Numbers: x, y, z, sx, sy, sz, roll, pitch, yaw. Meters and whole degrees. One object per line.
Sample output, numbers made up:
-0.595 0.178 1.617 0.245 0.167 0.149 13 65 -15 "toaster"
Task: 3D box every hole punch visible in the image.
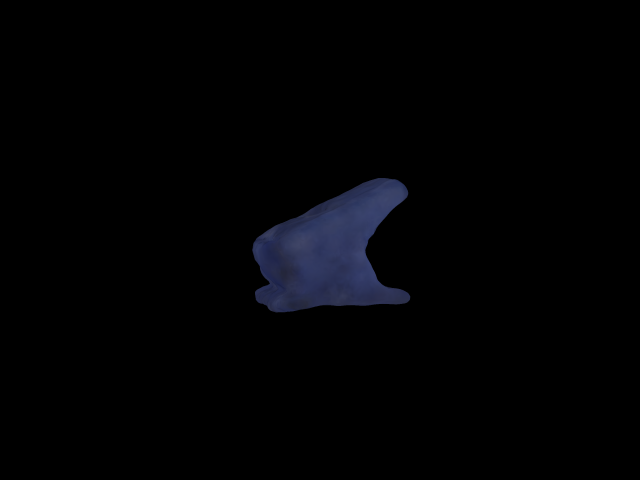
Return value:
0.004 0.001 0.400 0.101 0.091 0.108 0 0 -17 "hole punch"
